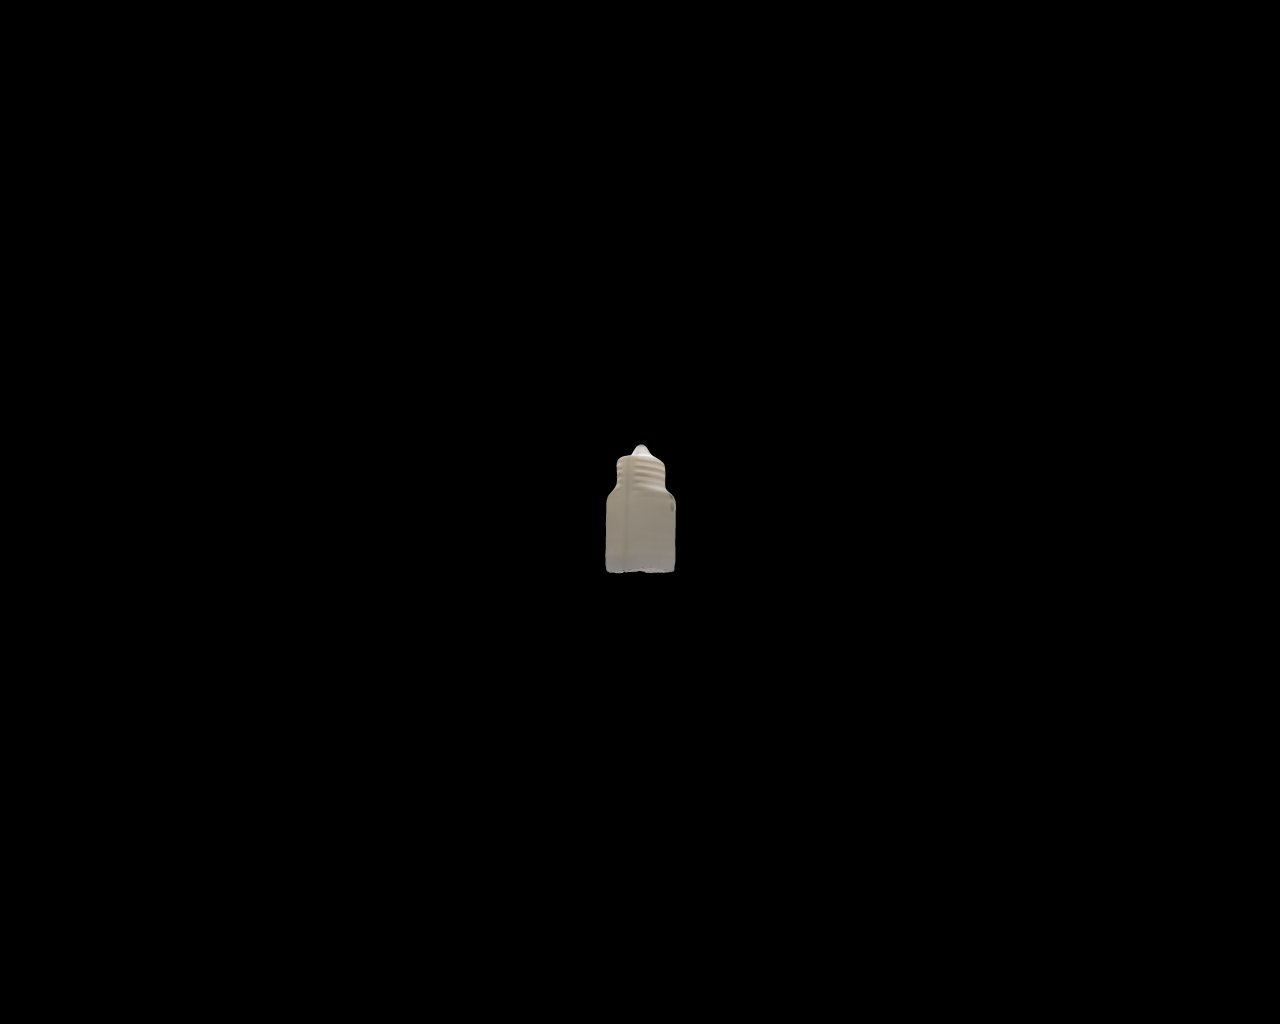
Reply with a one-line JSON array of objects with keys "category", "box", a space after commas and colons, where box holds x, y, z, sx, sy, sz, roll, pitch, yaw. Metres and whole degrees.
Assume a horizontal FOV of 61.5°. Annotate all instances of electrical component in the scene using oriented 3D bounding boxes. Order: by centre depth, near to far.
[{"category": "electrical component", "box": [0.001, -0.003, 0.650, 0.043, 0.081, 0.043, 0, -7, 0]}]
